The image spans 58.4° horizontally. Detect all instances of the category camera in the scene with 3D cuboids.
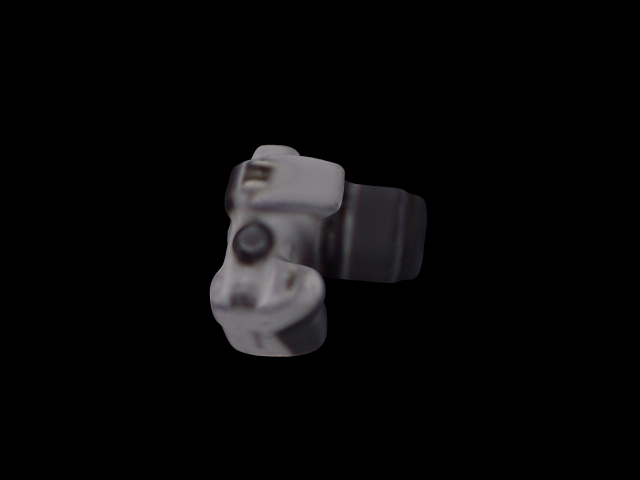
[{"bbox_3d":[0.004,0.001,0.400,0.136,0.101,0.143,5,59,3],"label":"camera"}]
